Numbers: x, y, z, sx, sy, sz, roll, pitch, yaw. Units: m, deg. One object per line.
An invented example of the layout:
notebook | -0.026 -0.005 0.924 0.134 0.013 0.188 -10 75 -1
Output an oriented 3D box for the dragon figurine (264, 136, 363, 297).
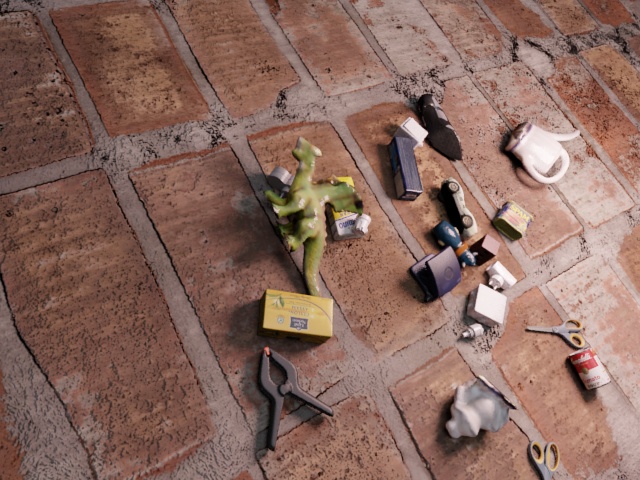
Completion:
dragon figurine | 0.004 -0.067 1.327 0.244 0.121 0.410 -24 90 -13

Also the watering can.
watering can | 0.783 -0.336 1.807 0.225 0.102 0.354 39 57 3

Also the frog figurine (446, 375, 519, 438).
frog figurine | 0.380 0.421 1.258 0.137 0.123 0.159 42 92 -5
